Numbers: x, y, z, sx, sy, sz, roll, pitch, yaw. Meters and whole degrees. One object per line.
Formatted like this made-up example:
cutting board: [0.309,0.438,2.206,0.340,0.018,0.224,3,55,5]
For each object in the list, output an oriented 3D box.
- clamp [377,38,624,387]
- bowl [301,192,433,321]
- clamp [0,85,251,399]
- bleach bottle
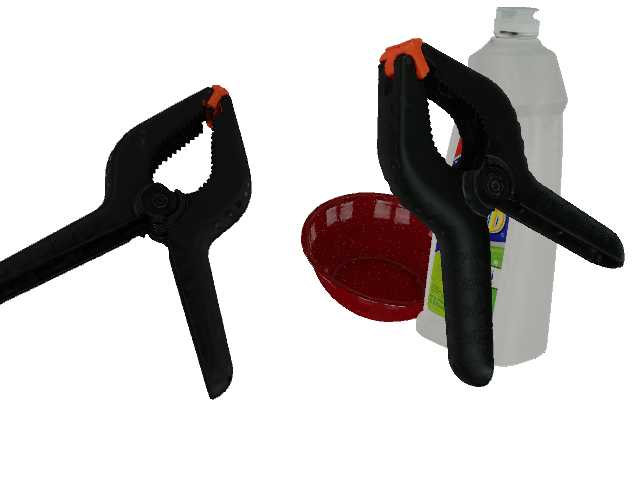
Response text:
clamp: [0.074,-0.015,0.532,0.120,0.171,0.039,-47,15,-26]
bowl: [0.059,0.024,0.987,0.162,0.055,0.162,6,39,-5]
clamp: [-0.094,-0.008,0.672,0.164,0.209,0.036,27,-29,7]
bleach bottle: [0.126,-0.042,0.775,0.067,0.251,0.103,-12,21,-38]
